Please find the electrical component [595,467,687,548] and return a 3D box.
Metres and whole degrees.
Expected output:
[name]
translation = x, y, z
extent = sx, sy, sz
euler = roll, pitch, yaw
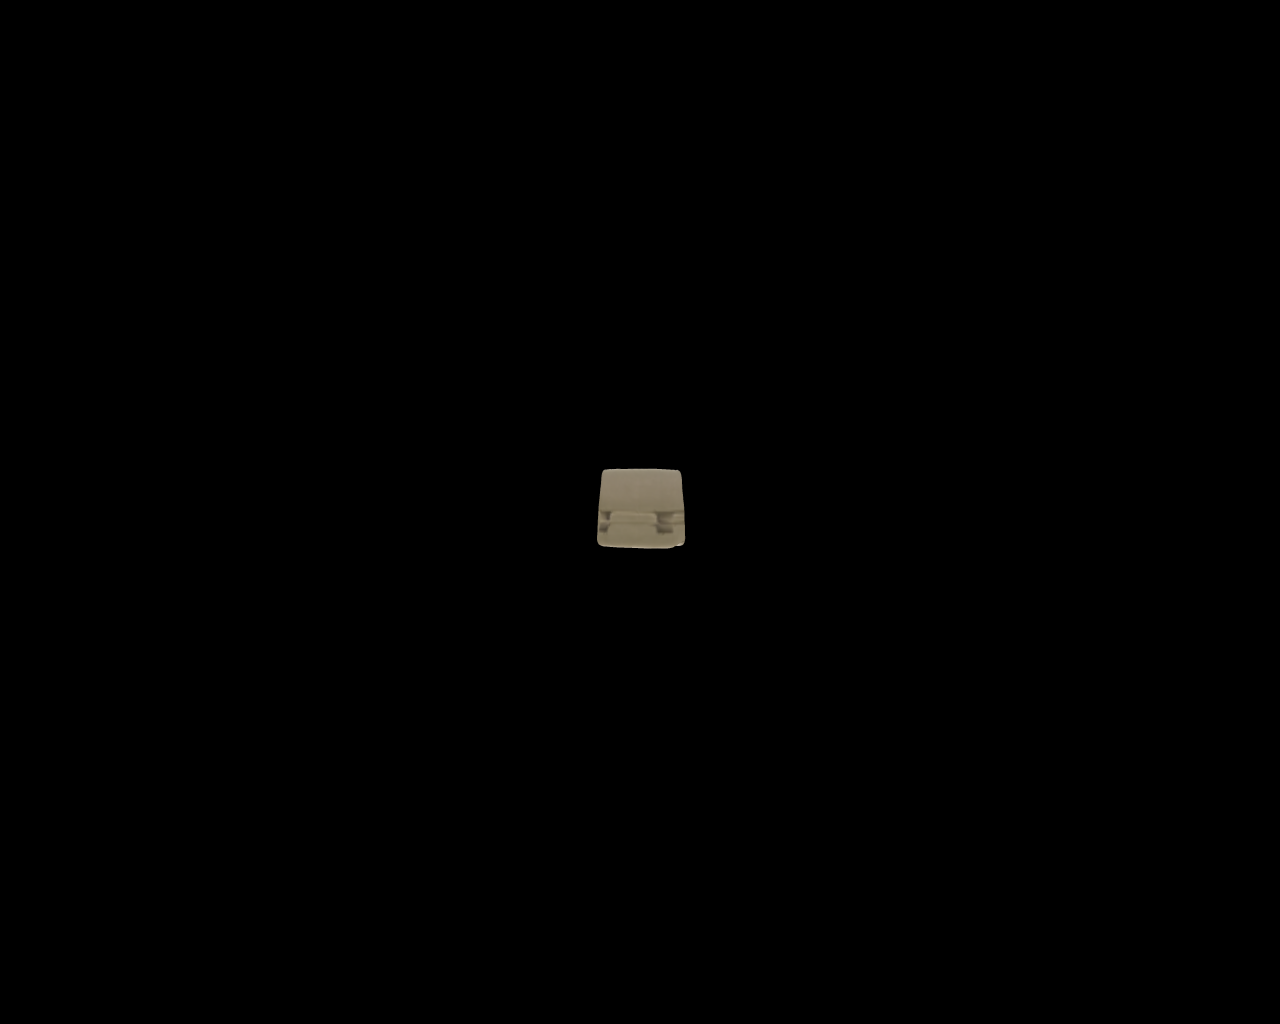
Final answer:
[electrical component]
translation = 0.001, -0.003, 0.650
extent = 0.055, 0.047, 0.055
euler = 0, 0, 0
